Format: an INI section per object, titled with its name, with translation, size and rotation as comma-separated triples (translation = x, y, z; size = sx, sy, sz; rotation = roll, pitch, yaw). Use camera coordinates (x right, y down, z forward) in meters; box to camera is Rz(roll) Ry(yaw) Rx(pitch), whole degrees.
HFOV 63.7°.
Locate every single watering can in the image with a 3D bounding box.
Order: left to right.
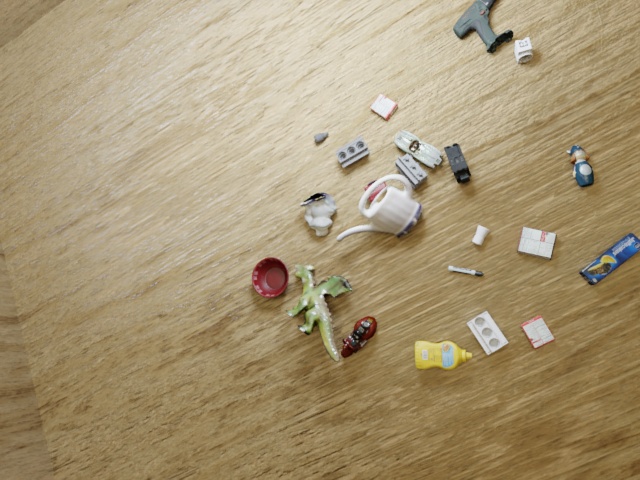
[watering can]
translation = 0.232, -0.083, 1.902
size = 0.223, 0.106, 0.342
rotation = 31, 114, -13

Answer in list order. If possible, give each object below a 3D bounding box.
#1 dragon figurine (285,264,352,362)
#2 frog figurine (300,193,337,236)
[dragon figurine]
translation = 0.016, 0.234, 1.914
size = 0.243, 0.120, 0.416
rotation = -48, 53, 0
[frog figurine]
translation = 0.006, -0.102, 2.032
size = 0.137, 0.124, 0.157
rotation = -23, 109, 6
